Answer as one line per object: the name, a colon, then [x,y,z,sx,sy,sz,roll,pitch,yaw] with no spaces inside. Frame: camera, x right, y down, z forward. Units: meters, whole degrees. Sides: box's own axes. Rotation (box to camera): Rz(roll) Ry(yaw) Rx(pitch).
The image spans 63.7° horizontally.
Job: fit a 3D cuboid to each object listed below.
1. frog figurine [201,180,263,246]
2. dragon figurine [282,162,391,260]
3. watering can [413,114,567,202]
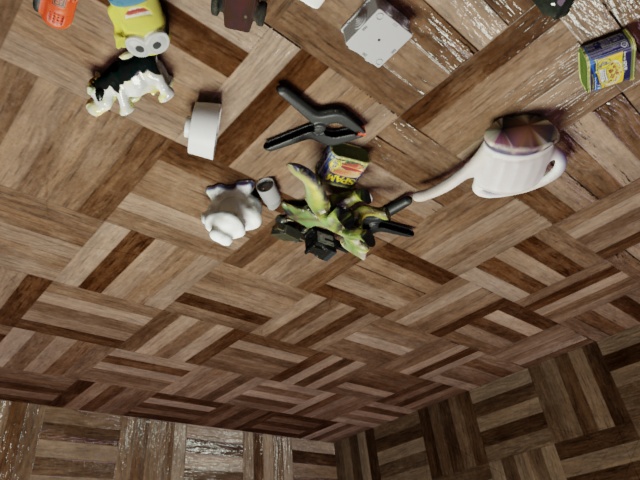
frog figurine: [-0.199,-0.045,1.167,0.137,0.163,0.120,4,144,-14]
dragon figurine: [0.004,-0.060,1.194,0.242,0.124,0.405,-6,147,46]
watering can: [0.385,-0.166,1.148,0.348,0.106,0.219,-8,144,0]
